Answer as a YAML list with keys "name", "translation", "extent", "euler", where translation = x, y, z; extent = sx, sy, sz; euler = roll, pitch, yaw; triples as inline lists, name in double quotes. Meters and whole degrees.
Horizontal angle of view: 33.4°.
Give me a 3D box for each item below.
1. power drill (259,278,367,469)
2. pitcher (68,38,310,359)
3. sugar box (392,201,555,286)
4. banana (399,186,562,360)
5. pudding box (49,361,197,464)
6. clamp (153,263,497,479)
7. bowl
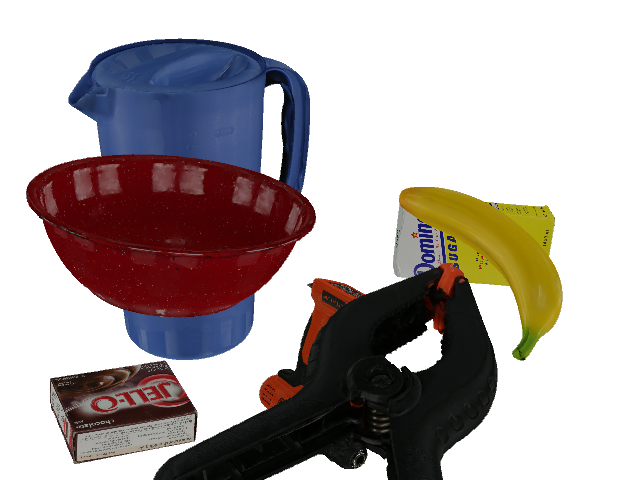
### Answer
- name: "power drill"
  translation: [0.014, 0.151, 1.245]
  extent: [0.057, 0.188, 0.185]
  euler: [15, 10, -43]
- name: "pitcher"
  translation: [-0.098, -0.033, 0.854]
  extent: [0.149, 0.243, 0.144]
  euler: [10, 29, 17]
- name: "sugar box"
  translation: [0.176, 0.002, 1.243]
  extent: [0.176, 0.093, 0.048]
  euler: [3, 22, -2]
- name: "banana"
  translation: [0.135, 0.009, 0.841]
  extent: [0.069, 0.037, 0.198]
  euler: [-17, 44, -17]
- name: "pudding box"
  translation: [-0.177, 0.152, 0.954]
  extent: [0.113, 0.039, 0.090]
  euler: [-9, 27, -24]
- name: "clamp"
  translation: [0.030, 0.075, 0.424]
  extent: [0.120, 0.039, 0.171]
  euler: [30, 51, 21]
- name: "bowl"
  translation: [-0.086, 0.000, 0.608]
  extent: [0.162, 0.055, 0.162]
  euler: [7, 20, -3]
